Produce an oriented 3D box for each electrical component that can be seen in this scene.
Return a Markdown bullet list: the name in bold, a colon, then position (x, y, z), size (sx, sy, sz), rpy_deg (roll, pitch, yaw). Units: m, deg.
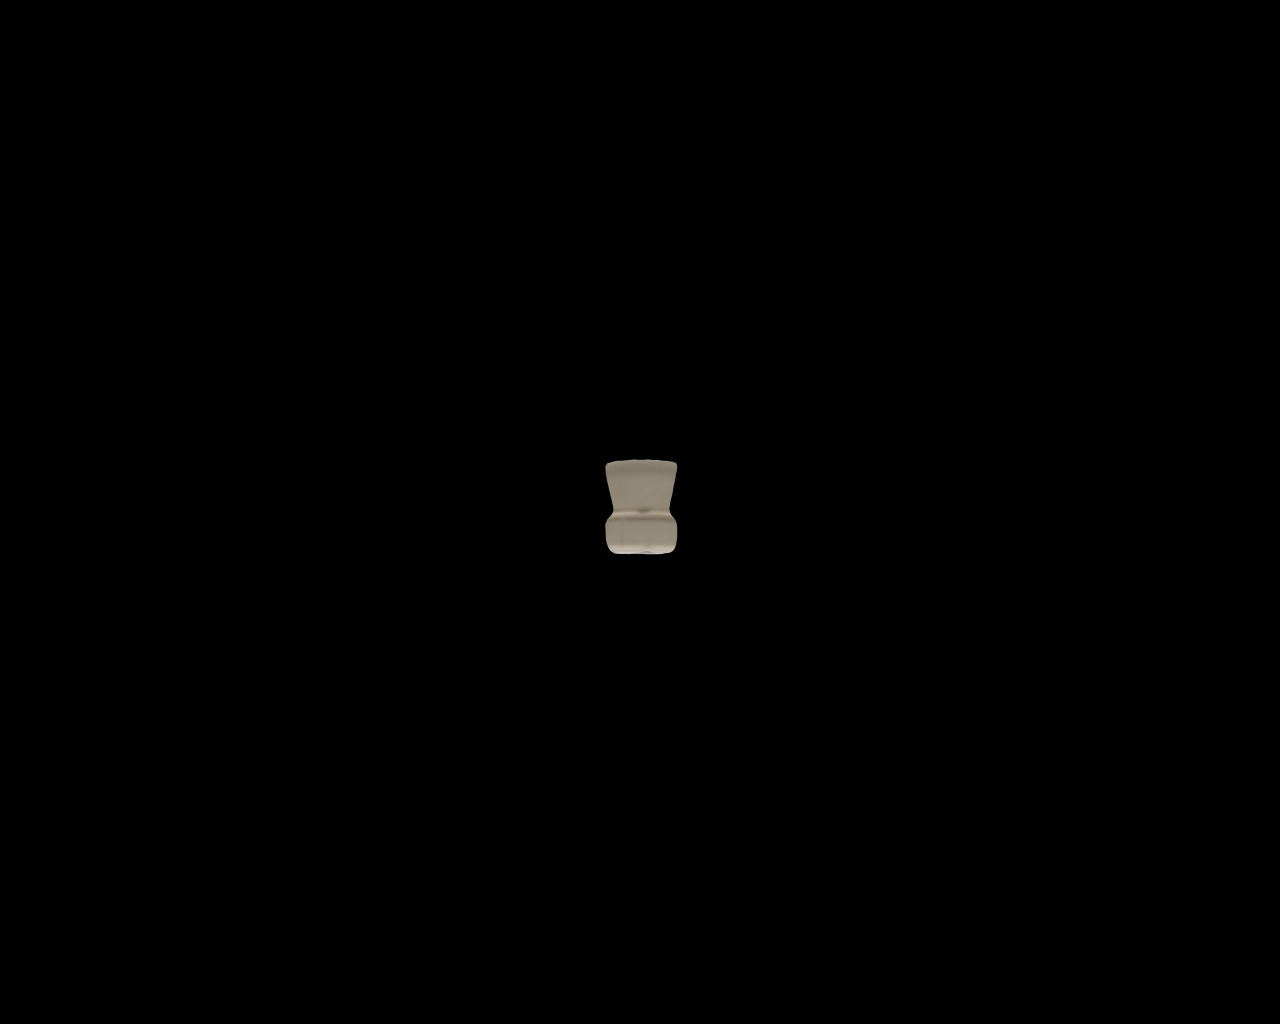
- **electrical component**: position (0.001, -0.003, 0.650), size (0.045, 0.055, 0.045), rpy_deg (0, -4, 0)
